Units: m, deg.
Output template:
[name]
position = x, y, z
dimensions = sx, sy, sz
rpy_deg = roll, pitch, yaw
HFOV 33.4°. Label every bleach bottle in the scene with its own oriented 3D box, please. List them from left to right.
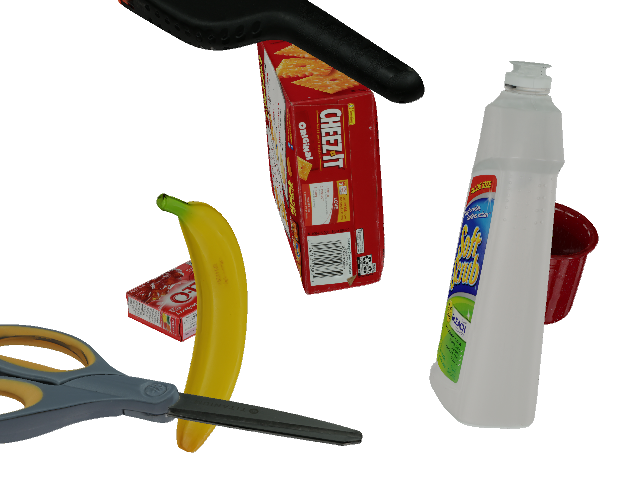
[bleach bottle]
position = 0.129, 0.000, 0.756
dimensions = 0.068, 0.251, 0.102
rpy_deg = 3, 14, -8

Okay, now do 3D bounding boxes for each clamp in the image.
[clamp]
position = -0.027, -0.150, 0.676
dimensions = 0.210, 0.164, 0.036
rpy_deg = -2, -35, 0

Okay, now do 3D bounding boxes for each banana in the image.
[banana]
position = -0.082, 0.053, 0.765
dimensions = 0.069, 0.198, 0.037
rpy_deg = -15, 22, -32

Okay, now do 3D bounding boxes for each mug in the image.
[mug]
position = 0.185, 0.015, 0.960
dimensions = 0.093, 0.081, 0.117
rpy_deg = -16, 40, -29

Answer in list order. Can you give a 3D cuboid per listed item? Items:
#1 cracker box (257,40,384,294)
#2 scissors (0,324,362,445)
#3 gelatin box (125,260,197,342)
[cracker box]
position = -0.003, -0.079, 0.898
dimensions = 0.072, 0.164, 0.214
rpy_deg = -8, 27, -6
[scissors]
position = -0.091, 0.079, 0.478
dimensions = 0.202, 0.016, 0.096
rpy_deg = 15, 28, 26
[gelatin box]
position = -0.125, 0.055, 1.000
dimensions = 0.073, 0.030, 0.089
rpy_deg = 21, 33, 35
